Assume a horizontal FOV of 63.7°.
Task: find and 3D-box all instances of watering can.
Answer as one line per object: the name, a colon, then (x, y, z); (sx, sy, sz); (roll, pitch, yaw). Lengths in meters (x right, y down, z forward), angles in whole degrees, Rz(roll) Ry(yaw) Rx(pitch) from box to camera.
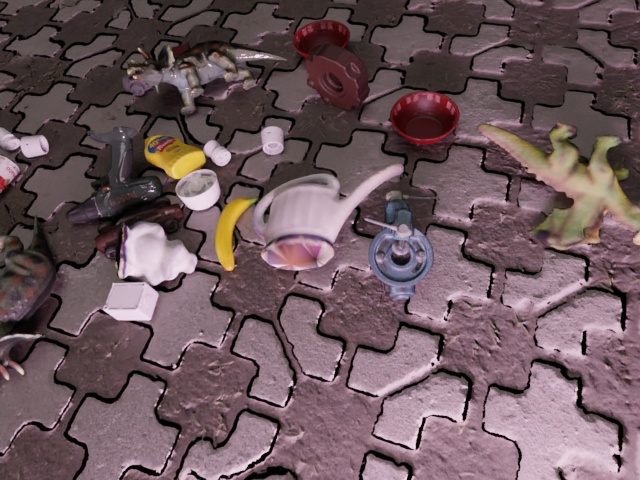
watering can: (0.003, -0.054, 1.066); (0.346, 0.230, 0.102); (-10, -38, 24)

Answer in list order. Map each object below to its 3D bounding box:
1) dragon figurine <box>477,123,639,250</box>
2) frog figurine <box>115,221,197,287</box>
dragon figurine: (0.497, -0.099, 1.048); (0.412, 0.246, 0.120); (17, -22, 21)
frog figurine: (-0.347, 0.030, 1.097); (0.159, 0.140, 0.120); (6, -28, -30)
